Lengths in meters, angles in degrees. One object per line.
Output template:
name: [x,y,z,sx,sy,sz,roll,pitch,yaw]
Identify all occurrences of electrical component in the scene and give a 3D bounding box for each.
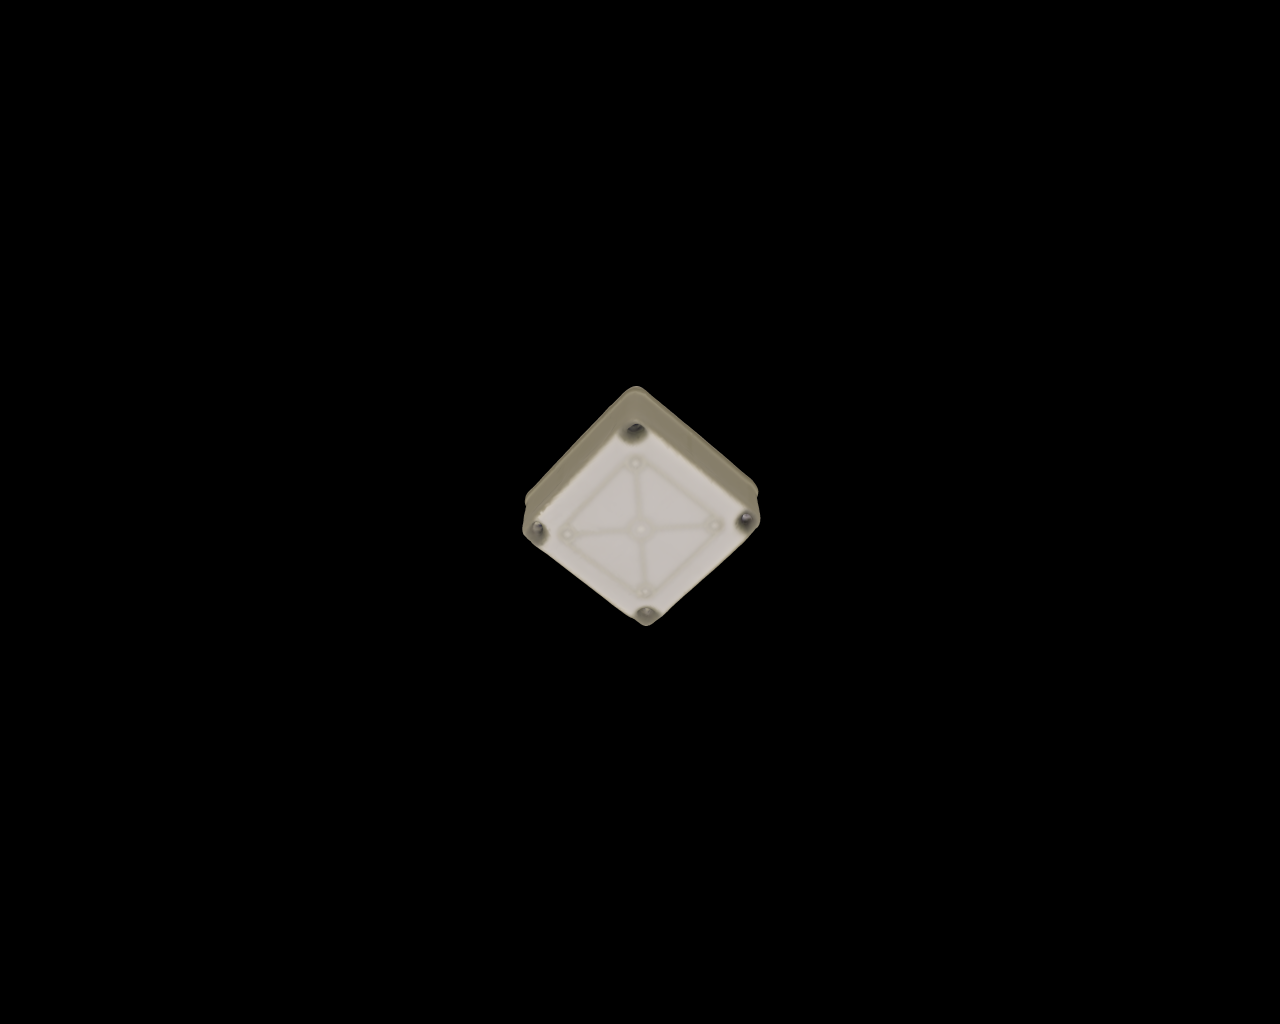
electrical component: [0.001,-0.003,0.650,0.108,0.108,0.056,38,22,-18]
